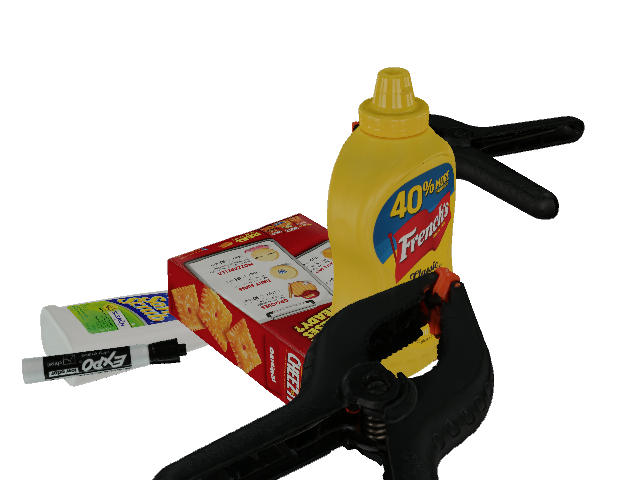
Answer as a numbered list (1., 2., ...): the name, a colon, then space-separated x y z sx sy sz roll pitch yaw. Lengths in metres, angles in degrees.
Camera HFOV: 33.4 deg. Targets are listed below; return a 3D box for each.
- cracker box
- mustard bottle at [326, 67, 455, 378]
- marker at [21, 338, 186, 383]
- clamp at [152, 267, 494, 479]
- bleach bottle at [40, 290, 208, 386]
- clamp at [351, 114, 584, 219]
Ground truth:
1. cracker box: -0.016 0.063 0.985 0.163 0.072 0.214 -20 36 -36
2. mustard bottle: 0.045 -0.011 0.651 0.058 0.192 0.096 22 36 39
3. marker: -0.161 0.090 0.800 0.121 0.020 0.020 -7 1 -10
4. clamp: 0.028 0.077 0.421 0.120 0.039 0.171 29 51 21
5. bleach bottle: -0.183 0.093 1.224 0.250 0.068 0.103 -13 33 -31
6. clamp: 0.133 -0.085 0.966 0.210 0.036 0.164 14 35 23
